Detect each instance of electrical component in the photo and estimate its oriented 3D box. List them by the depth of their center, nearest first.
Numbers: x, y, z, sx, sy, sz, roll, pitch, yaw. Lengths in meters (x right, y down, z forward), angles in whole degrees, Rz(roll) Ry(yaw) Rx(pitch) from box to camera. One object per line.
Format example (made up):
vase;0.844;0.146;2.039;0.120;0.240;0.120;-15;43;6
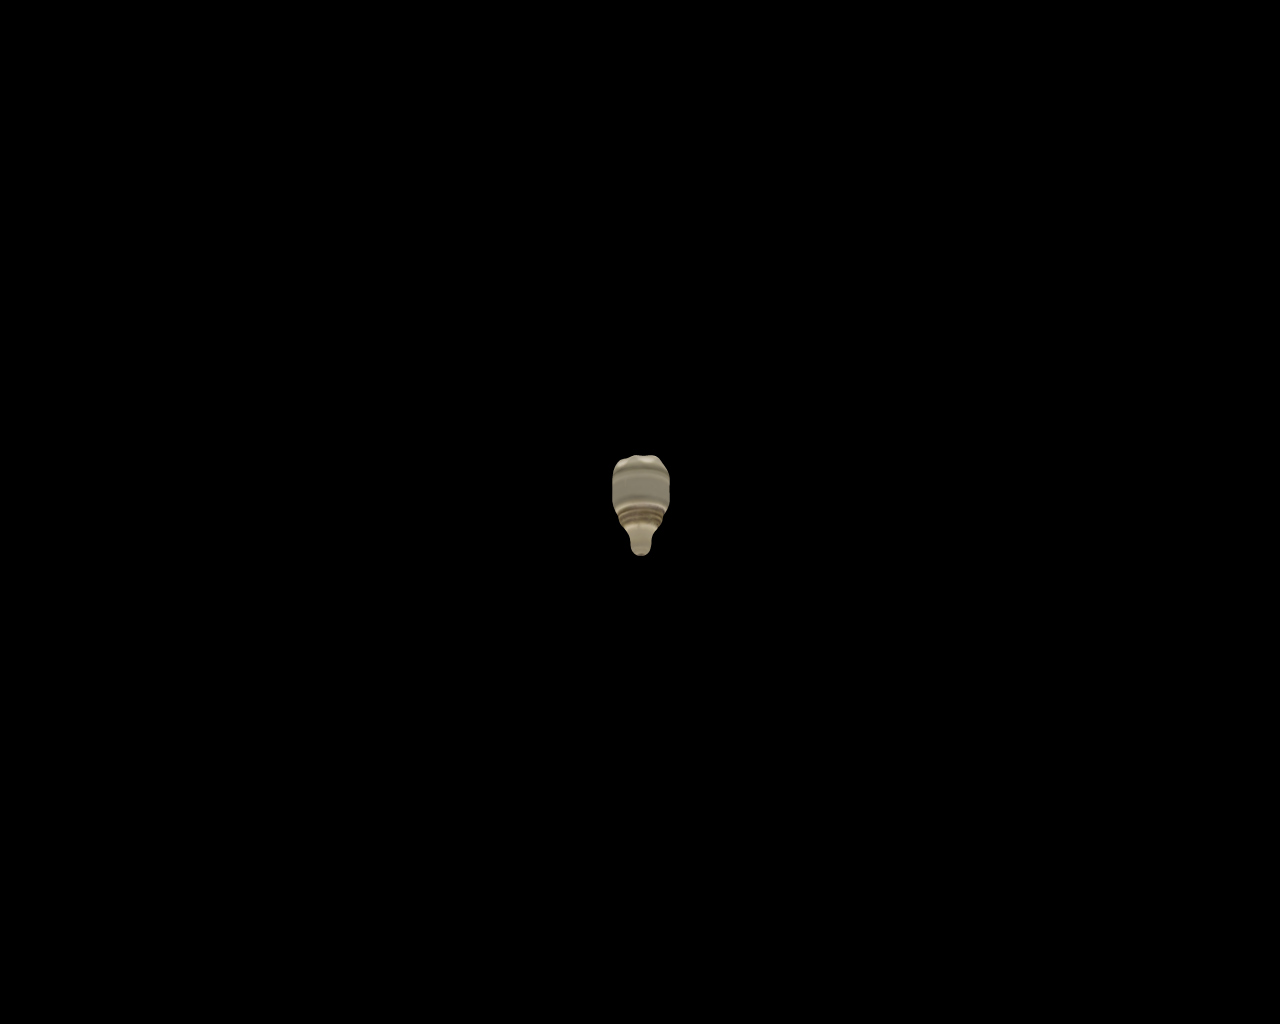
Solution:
electrical component;0.001;-0.003;0.650;0.035;0.061;0.035;0;-19;0
